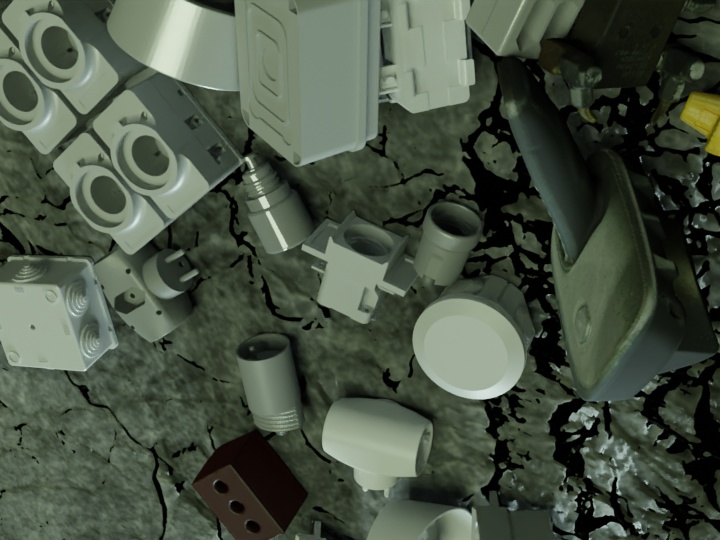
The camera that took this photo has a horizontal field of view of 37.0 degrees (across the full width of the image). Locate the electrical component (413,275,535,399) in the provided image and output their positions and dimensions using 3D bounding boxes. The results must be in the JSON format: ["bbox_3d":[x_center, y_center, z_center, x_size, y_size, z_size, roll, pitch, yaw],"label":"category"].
[{"bbox_3d":[0.082,0.046,0.757,0.080,0.051,0.080,11,121,19],"label":"electrical component"}]

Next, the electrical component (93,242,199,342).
[{"bbox_3d":[-0.160,0.008,0.852,0.079,0.043,0.077,-27,103,33],"label":"electrical component"}]

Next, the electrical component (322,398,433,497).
[{"bbox_3d":[0.014,0.145,0.847,0.077,0.044,0.079,12,121,18],"label":"electrical component"}]

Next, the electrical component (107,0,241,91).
[{"bbox_3d":[-0.102,-0.169,0.692,0.108,0.108,0.060,29,119,8],"label":"electrical component"}]

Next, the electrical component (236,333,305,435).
[{"bbox_3d":[-0.070,0.096,0.859,0.043,0.043,0.081,2,118,24],"label":"electrical component"}]

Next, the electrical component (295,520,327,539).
[{"bbox_3d":[-0.033,0.291,0.936,0.063,0.078,0.121,7,122,-4],"label":"electrical component"}]

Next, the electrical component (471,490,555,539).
[{"bbox_3d":[0.120,0.245,0.840,0.063,0.078,0.121,-2,118,1],"label":"electrical component"}]

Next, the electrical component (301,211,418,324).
[{"bbox_3d":[0.000,0.000,0.776,0.081,0.042,0.063,25,128,11],"label":"electrical component"}]

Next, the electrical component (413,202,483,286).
[{"bbox_3d":[0.059,-0.017,0.740,0.040,0.040,0.046,26,130,10],"label":"electrical component"}]

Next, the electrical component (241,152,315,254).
[{"bbox_3d":[-0.063,-0.048,0.778,0.040,0.040,0.078,-16,109,31],"label":"electrical component"}]

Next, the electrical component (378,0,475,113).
[{"bbox_3d":[0.033,-0.161,0.650,0.079,0.063,0.121,-14,117,-14],"label":"electrical component"}]

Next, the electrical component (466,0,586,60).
[{"bbox_3d":[0.101,-0.161,0.626,0.075,0.083,0.047,56,135,37],"label":"electrical component"}]

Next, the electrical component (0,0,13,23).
[{"bbox_3d":[-0.272,-0.208,0.777,0.058,0.057,0.078,38,126,2],"label":"electrical component"}]

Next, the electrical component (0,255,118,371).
[{"bbox_3d":[-0.265,0.037,0.915,0.100,0.048,0.099,2,119,24],"label":"electrical component"}]

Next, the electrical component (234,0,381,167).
[{"bbox_3d":[-0.031,-0.130,0.645,0.078,0.057,0.113,42,143,41],"label":"electrical component"}]

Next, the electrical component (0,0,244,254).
[{"bbox_3d":[-0.190,-0.114,0.788,0.105,0.060,0.186,-34,99,35],"label":"electrical component"}]

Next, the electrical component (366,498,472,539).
[{"bbox_3d":[0.044,0.230,0.851,0.064,0.099,0.099,9,120,27],"label":"electrical component"}]
